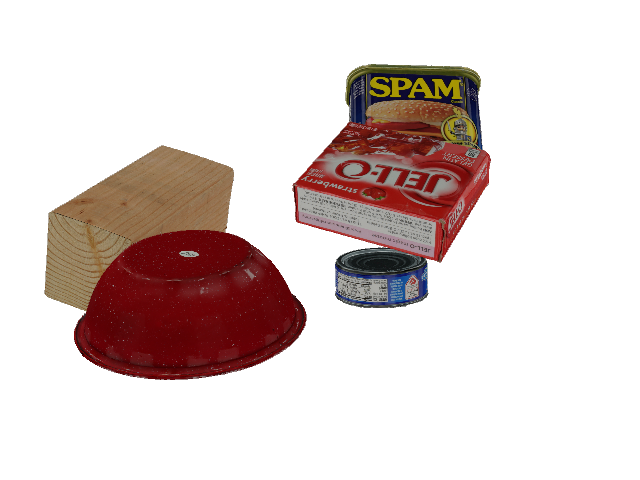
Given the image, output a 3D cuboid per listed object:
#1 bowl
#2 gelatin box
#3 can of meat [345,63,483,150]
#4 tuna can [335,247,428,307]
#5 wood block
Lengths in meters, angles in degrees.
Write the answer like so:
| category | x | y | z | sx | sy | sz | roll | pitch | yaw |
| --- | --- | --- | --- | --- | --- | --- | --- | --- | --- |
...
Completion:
| category | x | y | z | sx | sy | sz | roll | pitch | yaw |
| --- | --- | --- | --- | --- | --- | --- | --- | --- | --- |
| bowl | -0.091 | 0.034 | 0.736 | 0.162 | 0.055 | 0.162 | -2 | 22 | 0 |
| gelatin box | 0.040 | -0.030 | 0.591 | 0.089 | 0.030 | 0.073 | 15 | 40 | 22 |
| can of meat | 0.070 | -0.080 | 0.793 | 0.102 | 0.084 | 0.057 | 2 | -31 | -1 |
| tuna can | 0.056 | 0.033 | 0.978 | 0.086 | 0.034 | 0.086 | -2 | 15 | 0 |
| wood block | -0.173 | -0.012 | 1.050 | 0.090 | 0.091 | 0.205 | 18 | 27 | 15 |
